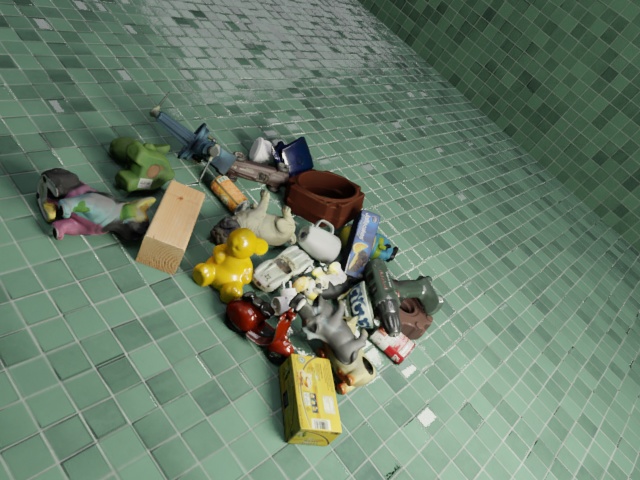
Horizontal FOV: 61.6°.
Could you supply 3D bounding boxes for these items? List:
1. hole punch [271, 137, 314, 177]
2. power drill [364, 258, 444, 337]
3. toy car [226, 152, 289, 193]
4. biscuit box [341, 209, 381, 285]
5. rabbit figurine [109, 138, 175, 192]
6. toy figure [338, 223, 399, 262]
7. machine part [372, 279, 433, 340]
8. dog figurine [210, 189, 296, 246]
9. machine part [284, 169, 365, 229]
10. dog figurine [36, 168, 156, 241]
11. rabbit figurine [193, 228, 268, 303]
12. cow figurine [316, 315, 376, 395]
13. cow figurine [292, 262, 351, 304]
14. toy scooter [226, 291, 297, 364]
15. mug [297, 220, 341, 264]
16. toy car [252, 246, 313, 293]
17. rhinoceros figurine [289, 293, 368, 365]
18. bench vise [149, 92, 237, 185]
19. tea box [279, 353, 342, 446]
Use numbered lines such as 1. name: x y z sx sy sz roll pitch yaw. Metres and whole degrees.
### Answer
1. hole punch: -0.082 -0.243 1.627 0.092 0.142 0.116 -7 29 18
2. power drill: 0.214 0.153 1.380 0.207 0.086 0.232 2 47 -29
3. toy car: -0.181 -0.191 1.536 0.202 0.089 0.053 11 39 -30
4. biscuit box: 0.108 0.018 1.477 0.059 0.063 0.202 21 68 -10
5. rabbit figurine: -0.447 -0.209 1.340 0.170 0.121 0.159 39 31 30
6. toy figure: 0.139 0.013 1.566 0.180 0.082 0.089 27 36 -13
7. machine part: 0.222 0.185 1.461 0.179 0.056 0.179 20 38 -17
8. dog figurine: -0.165 -0.012 1.365 0.172 0.121 0.190 36 51 6
9. machine part: 0.013 -0.127 1.573 0.202 0.087 0.201 30 34 22
10. dog figurine: -0.479 -0.074 1.175 0.219 0.108 0.192 -6 50 -47
11. rabbit figurine: -0.184 0.038 1.217 0.122 0.173 0.162 37 41 9
12. cow figurine: 0.061 0.248 1.246 0.127 0.085 0.195 -8 52 -35
13. cow figurine: 0.005 0.121 1.359 0.167 0.068 0.098 -17 66 -45
14. toy scooter: -0.116 0.172 1.152 0.184 0.135 0.075 40 37 9
15. mug: -0.003 -0.004 1.437 0.107 0.081 0.109 31 73 -37
16. toy car: -0.092 0.070 1.346 0.073 0.056 0.202 44 38 12
17. rhinoceros figurine: 0.014 0.187 1.169 0.190 0.073 0.112 45 61 5
18. bench vise: -0.341 -0.262 1.411 0.240 0.129 0.224 38 6 -22
19. tea box: -0.023 0.327 1.107 0.098 0.068 0.170 16 39 -24
